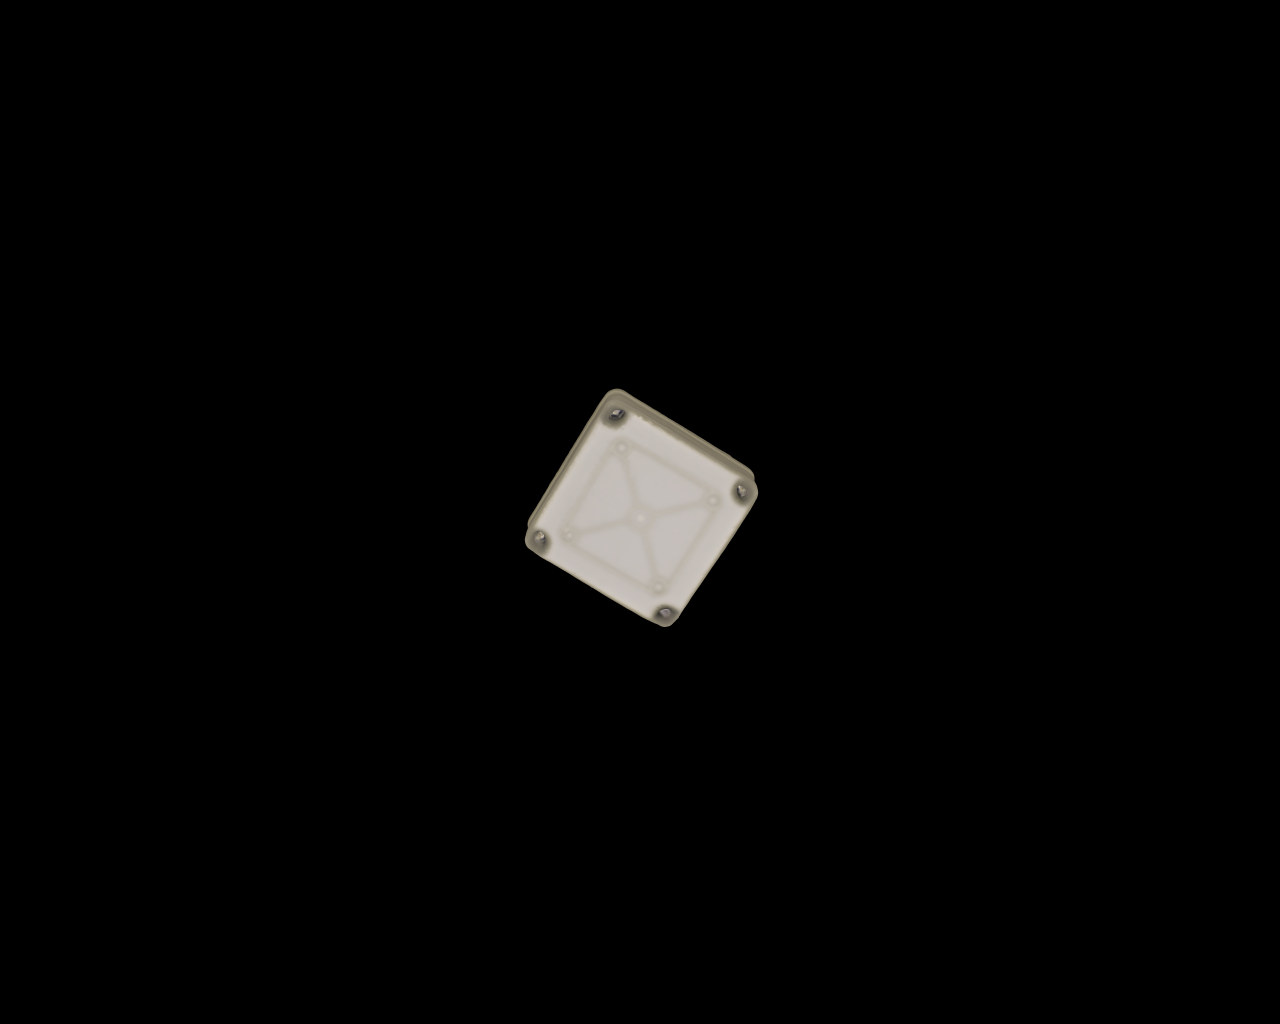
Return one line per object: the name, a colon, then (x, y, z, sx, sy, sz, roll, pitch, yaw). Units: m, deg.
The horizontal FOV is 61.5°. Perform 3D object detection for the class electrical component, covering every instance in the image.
electrical component: (0.001, -0.003, 0.650, 0.109, 0.108, 0.056, 31, 11, -7)
